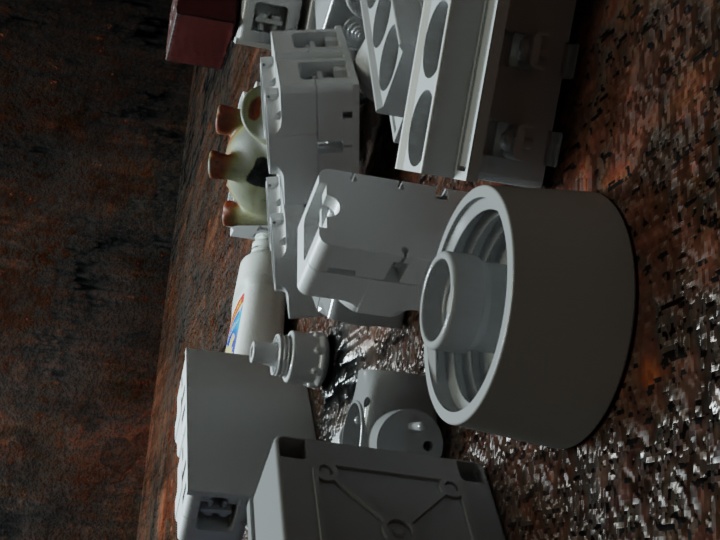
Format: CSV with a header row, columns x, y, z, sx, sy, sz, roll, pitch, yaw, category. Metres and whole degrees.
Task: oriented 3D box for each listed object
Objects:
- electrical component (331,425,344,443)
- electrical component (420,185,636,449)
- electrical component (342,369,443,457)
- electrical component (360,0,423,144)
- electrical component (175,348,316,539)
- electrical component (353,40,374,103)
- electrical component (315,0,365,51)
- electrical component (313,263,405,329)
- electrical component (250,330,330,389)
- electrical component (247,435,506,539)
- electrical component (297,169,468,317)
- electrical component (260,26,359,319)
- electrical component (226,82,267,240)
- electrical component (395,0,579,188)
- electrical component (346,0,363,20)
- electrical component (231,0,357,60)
x,y,z,sx,sy,sz,roll,pitch,yaw,category
-0.007,0.123,0.688,0.065,0.044,0.044,122,153,-49,electrical component
0.059,0.016,0.442,0.108,0.060,0.108,-171,90,-76,electrical component
0.021,0.094,0.584,0.079,0.044,0.077,154,124,-73,electrical component
0.040,-0.137,0.603,0.121,0.063,0.078,-96,20,-45,electrical component
-0.096,0.147,0.889,0.186,0.105,0.060,-106,28,-59,electrical component
0.020,-0.140,0.722,0.081,0.043,0.043,132,144,-65,electrical component
-0.001,-0.231,0.846,0.099,0.048,0.099,113,160,-45,electrical component
0.000,0.000,0.707,0.089,0.050,0.055,-115,35,-65,electrical component
-0.057,0.070,0.870,0.048,0.062,0.048,-172,90,-76,electrical component
0.009,0.134,0.478,0.108,0.109,0.056,-102,27,-55,electrical component
0.014,-0.012,0.576,0.055,0.089,0.050,117,157,-52,electrical component
-0.037,-0.069,0.783,0.105,0.060,0.186,-103,11,-56,electrical component
-0.105,-0.116,1.164,0.089,0.062,0.150,135,141,-67,electrical component
0.062,-0.101,0.495,0.079,0.063,0.121,-149,68,-75,electrical component
0.018,-0.208,0.743,0.078,0.058,0.057,126,152,-61,electrical component
-0.066,-0.236,0.988,0.186,0.105,0.060,-125,45,-70,electrical component
